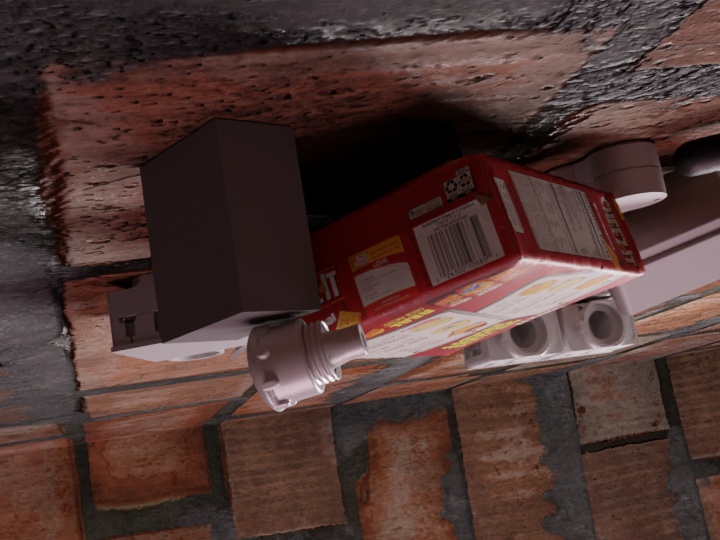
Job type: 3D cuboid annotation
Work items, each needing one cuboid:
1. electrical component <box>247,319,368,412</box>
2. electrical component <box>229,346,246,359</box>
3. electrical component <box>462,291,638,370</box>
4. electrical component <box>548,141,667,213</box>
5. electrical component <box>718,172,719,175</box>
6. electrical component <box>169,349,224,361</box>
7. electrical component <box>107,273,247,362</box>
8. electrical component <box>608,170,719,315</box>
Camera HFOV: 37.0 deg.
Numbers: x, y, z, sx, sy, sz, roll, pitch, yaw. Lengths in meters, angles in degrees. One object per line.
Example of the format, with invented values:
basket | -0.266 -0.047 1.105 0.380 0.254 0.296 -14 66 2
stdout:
electrical component | -0.027 0.046 0.580 0.062 0.048 0.048 -18 168 8
electrical component | -0.081 0.059 1.077 0.078 0.063 0.121 -49 -175 -23
electrical component | 0.197 0.039 1.137 0.186 0.105 0.060 -4 168 -25
electrical component | 0.165 -0.038 0.793 0.052 0.073 0.138 -1 166 -38
electrical component | 0.313 -0.057 0.913 0.099 0.064 0.099 -23 173 -3
electrical component | -0.163 0.056 1.048 0.089 0.055 0.050 -17 167 36
electrical component | -0.114 0.031 0.945 0.186 0.060 0.105 -11 169 8
electrical component | 0.234 -0.026 0.827 0.113 0.078 0.057 -23 128 8
